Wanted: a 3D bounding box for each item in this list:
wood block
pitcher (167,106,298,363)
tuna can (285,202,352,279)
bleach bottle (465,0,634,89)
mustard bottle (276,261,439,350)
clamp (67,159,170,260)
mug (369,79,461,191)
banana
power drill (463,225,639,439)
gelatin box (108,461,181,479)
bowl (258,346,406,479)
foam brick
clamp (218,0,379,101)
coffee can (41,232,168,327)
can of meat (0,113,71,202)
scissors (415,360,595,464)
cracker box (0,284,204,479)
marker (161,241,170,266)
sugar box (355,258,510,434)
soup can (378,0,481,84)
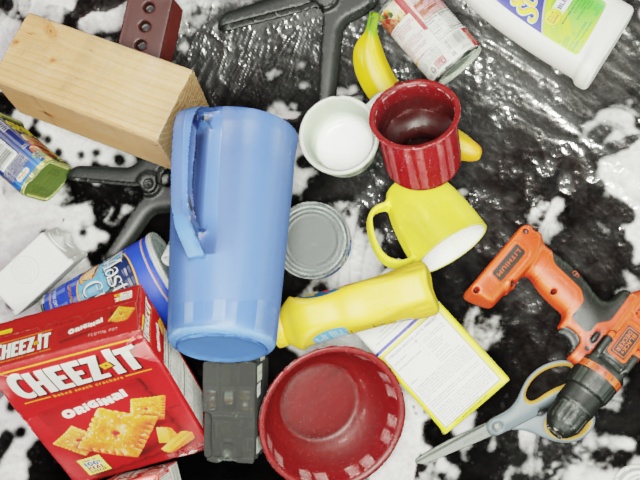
[{"bbox_3d":[-0.240,-0.163,1.180,0.206,0.091,0.090,21,75,13],"label":"wood block"},{"bbox_3d":[-0.098,-0.008,1.078,0.149,0.145,0.243,11,65,-20],"label":"pitcher"},{"bbox_3d":[-0.008,0.001,1.185,0.086,0.033,0.086,-1,86,7],"label":"tuna can"},{"bbox_3d":[0.208,-0.270,1.166,0.251,0.068,0.102,32,91,11],"label":"bleach bottle"},{"bbox_3d":[0.024,0.073,1.102,0.192,0.096,0.058,-16,83,8],"label":"mustard bottle"},{"bbox_3d":[-0.192,-0.049,1.209,0.171,0.039,0.120,-18,87,5],"label":"clamp"},{"bbox_3d":[0.099,-0.114,1.110,0.093,0.081,0.117,-20,54,0],"label":"mug"},{"bbox_3d":[0.095,-0.153,1.171,0.198,0.070,0.037,51,51,-2],"label":"banana"},{"bbox_3d":[0.246,0.090,1.125,0.188,0.057,0.184,39,77,6],"label":"power drill"},{"bbox_3d":[-0.197,0.267,1.160,0.073,0.089,0.030,-14,86,6],"label":"gelatin box"},{"bbox_3d":[0.007,0.183,1.141,0.162,0.055,0.162,-4,103,-16],"label":"bowl"},{"bbox_3d":[-0.193,-0.237,1.216,0.053,0.051,0.078,11,87,7],"label":"foam brick"},{"bbox_3d":[0.011,-0.259,1.200,0.210,0.036,0.164,-44,82,2],"label":"clamp"},{"bbox_3d":[-0.218,0.069,1.171,0.140,0.102,0.103,-30,83,4],"label":"coffee can"},{"bbox_3d":[-0.335,-0.091,1.198,0.084,0.102,0.057,40,91,6],"label":"can of meat"},{"bbox_3d":[0.210,0.211,1.152,0.202,0.016,0.096,-41,82,3],"label":"scissors"},{"bbox_3d":[-0.223,0.158,1.115,0.164,0.213,0.072,-16,44,5],"label":"cracker box"},{"bbox_3d":[-0.142,-0.021,1.154,0.020,0.020,0.121,13,49,7],"label":"marker"},{"bbox_3d":[0.112,0.114,1.157,0.093,0.048,0.176,-41,79,2],"label":"sugar box"},{"bbox_3d":[0.120,-0.227,1.169,0.068,0.068,0.102,-39,83,3],"label":"soup can"}]
